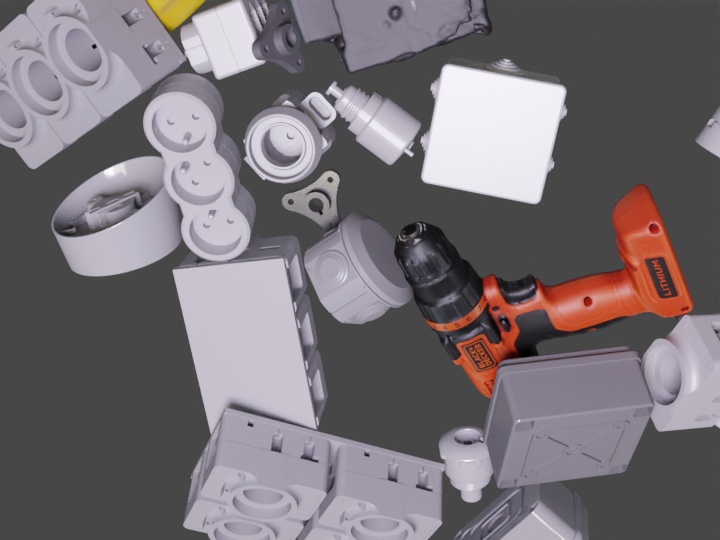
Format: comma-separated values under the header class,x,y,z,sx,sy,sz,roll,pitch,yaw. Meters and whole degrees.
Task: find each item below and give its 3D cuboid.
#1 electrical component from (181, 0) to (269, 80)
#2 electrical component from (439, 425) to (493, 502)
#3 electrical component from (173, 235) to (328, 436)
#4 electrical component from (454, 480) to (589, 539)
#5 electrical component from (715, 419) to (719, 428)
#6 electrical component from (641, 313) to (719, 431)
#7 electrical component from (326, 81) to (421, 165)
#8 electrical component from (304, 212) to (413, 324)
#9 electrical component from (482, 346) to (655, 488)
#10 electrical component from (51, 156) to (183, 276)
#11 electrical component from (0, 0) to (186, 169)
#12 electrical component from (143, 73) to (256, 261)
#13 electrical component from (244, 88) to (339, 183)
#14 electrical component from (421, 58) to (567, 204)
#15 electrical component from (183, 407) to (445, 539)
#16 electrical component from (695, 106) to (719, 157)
class,x,y,z,sx,sy,sz,roll,pitch,yaw
electrical component,-0.104,-0.166,0.780,0.077,0.065,0.047,-17,108,14
electrical component,0.091,0.163,0.894,0.048,0.048,0.062,-2,118,9
electrical component,-0.084,0.053,0.865,0.089,0.061,0.150,-6,110,10
electrical component,0.132,0.227,0.894,0.057,0.078,0.113,41,111,-5
electrical component,0.301,0.095,0.836,0.045,0.045,0.055,13,112,3
electrical component,0.251,0.077,0.808,0.056,0.050,0.089,-2,141,-20
electrical component,0.009,-0.112,0.799,0.078,0.040,0.040,36,112,-6
electrical component,0.000,0.000,0.824,0.051,0.080,0.080,-33,104,24
electrical component,0.156,0.114,0.823,0.109,0.056,0.108,-6,142,-6
electrical component,-0.186,-0.040,0.826,0.099,0.099,0.064,-7,116,11
electrical component,-0.213,-0.145,0.777,0.150,0.061,0.089,-23,108,40
electrical component,-0.116,-0.083,0.808,0.052,0.073,0.138,-10,120,9
electrical component,-0.054,-0.098,0.804,0.078,0.057,0.058,-39,101,20
electrical component,0.097,-0.104,0.785,0.100,0.048,0.099,11,112,3
electrical component,-0.038,0.187,0.870,0.186,0.060,0.105,17,136,-13
electrical component,0.274,-0.098,0.760,0.055,0.055,0.047,27,109,-3
